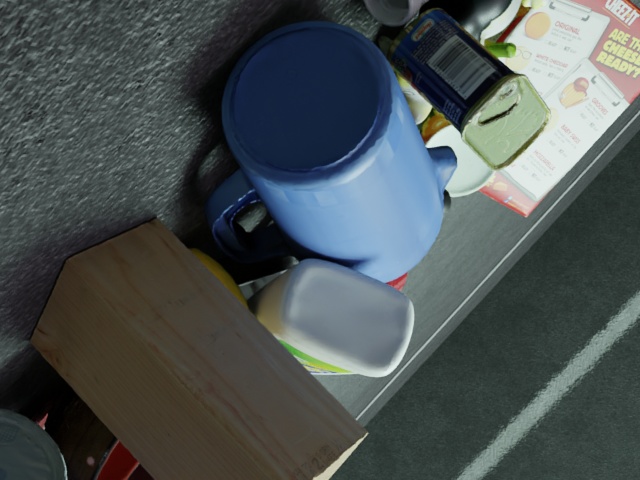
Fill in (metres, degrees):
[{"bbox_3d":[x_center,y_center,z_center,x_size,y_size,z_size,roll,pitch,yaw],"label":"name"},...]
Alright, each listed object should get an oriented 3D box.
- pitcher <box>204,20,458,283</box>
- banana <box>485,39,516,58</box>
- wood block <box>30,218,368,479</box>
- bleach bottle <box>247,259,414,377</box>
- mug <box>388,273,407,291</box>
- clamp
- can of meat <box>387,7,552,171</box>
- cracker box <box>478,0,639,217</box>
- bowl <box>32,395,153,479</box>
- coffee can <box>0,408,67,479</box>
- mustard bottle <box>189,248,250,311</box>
[{"bbox_3d":[0.003,-0.049,0.738,0.242,0.145,0.149,53,60,-73],"label":"pitcher"},{"bbox_3d":[0.069,-0.109,0.881,0.198,0.037,0.070,-43,-151,11],"label":"banana"},{"bbox_3d":[-0.082,0.097,0.707,0.090,0.206,0.091,-30,159,-49],"label":"wood block"},{"bbox_3d":[-0.015,0.076,0.863,0.068,0.102,0.251,-69,-170,-16],"label":"bleach bottle"},{"bbox_3d":[0.048,0.051,1.191,0.081,0.093,0.117,-32,120,-61],"label":"mug"},{"bbox_3d":[-0.006,0.001,0.919,0.209,0.036,0.165,-20,-178,-12],"label":"clamp"},{"bbox_3d":[0.101,-0.103,0.724,0.057,0.084,0.102,-46,154,9],"label":"can of meat"},{"bbox_3d":[0.192,-0.143,0.968,0.164,0.072,0.214,25,114,-34],"label":"cracker box"},{"bbox_3d":[-0.178,0.174,0.868,0.162,0.162,0.055,-43,-150,-13],"label":"bowl"},{"bbox_3d":[-0.241,0.195,0.740,0.102,0.103,0.140,-33,161,-44],"label":"coffee can"},{"bbox_3d":[-0.098,0.086,0.864,0.058,0.096,0.192,-28,163,-21],"label":"mustard bottle"}]
